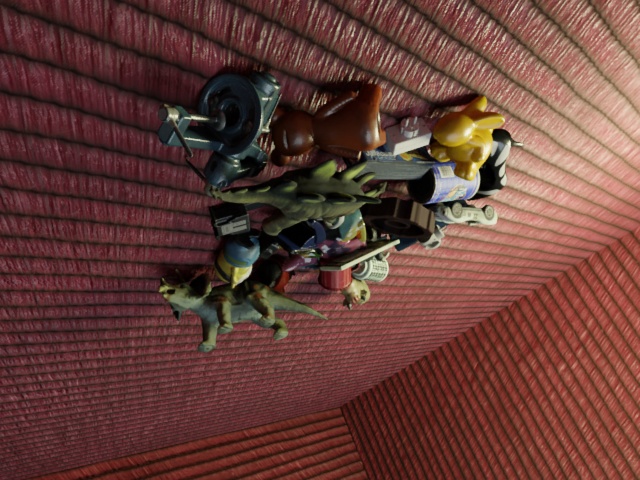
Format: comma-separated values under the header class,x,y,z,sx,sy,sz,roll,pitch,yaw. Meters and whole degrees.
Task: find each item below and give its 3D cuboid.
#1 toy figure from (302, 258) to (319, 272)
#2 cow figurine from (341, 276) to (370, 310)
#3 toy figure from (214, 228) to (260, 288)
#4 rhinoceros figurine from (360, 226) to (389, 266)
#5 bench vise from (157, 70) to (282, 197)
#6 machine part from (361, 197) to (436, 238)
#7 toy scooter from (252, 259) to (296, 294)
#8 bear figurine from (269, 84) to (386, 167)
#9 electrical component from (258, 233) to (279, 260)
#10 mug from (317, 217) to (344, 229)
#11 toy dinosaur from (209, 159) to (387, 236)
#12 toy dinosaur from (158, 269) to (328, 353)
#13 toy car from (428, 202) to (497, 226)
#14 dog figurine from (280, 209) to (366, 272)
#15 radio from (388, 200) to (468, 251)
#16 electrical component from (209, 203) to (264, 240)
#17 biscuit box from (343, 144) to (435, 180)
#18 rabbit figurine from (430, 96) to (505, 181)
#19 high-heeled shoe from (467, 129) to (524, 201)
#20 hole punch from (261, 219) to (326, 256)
class,x,y,z,sx,sy,sz,roll,pitch,yaw
toy figure,0.006,0.067,1.484,0.064,0.058,0.154,-43,145,21
cow figurine,0.103,0.156,1.657,0.085,0.127,0.194,-31,156,8
toy figure,-0.187,0.032,1.218,0.082,0.089,0.180,-33,162,-34
rhinoceros figurine,0.133,0.010,1.474,0.112,0.073,0.190,-36,152,0
bench vise,-0.160,-0.159,0.808,0.223,0.129,0.240,-46,165,25
machine part,0.189,-0.054,1.299,0.179,0.056,0.179,14,168,3
toy scooter,-0.126,0.112,1.436,0.135,0.075,0.184,4,146,-45
bear figurine,0.010,-0.196,0.941,0.196,0.120,0.132,-5,-156,17
electrical component,-0.110,0.005,1.257,0.045,0.078,0.102,31,118,-32
mug,0.019,-0.075,1.173,0.081,0.109,0.107,-11,165,-32
toy dinosaur,-0.021,-0.082,0.951,0.471,0.105,0.199,-12,175,-43
toy dinosaur,-0.196,0.153,1.303,0.405,0.192,0.131,0,139,-30
toy car,0.357,-0.064,1.339,0.201,0.056,0.074,1,-176,-32
dog figurine,-0.003,-0.004,1.285,0.219,0.108,0.191,-20,157,-2
radio,0.282,-0.067,1.447,0.230,0.073,0.131,-31,153,10
electrical component,-0.169,-0.049,1.121,0.119,0.048,0.074,-15,154,-16
biscuit box,0.148,-0.169,1.145,0.202,0.059,0.063,-5,150,-36
rabbit figurine,0.303,-0.216,1.121,0.162,0.122,0.173,-41,149,22
high-heeled shoe,0.400,-0.175,1.334,0.145,0.086,0.248,-3,143,-30
hole punch,-0.047,-0.033,1.172,0.115,0.142,0.092,0,122,-61
